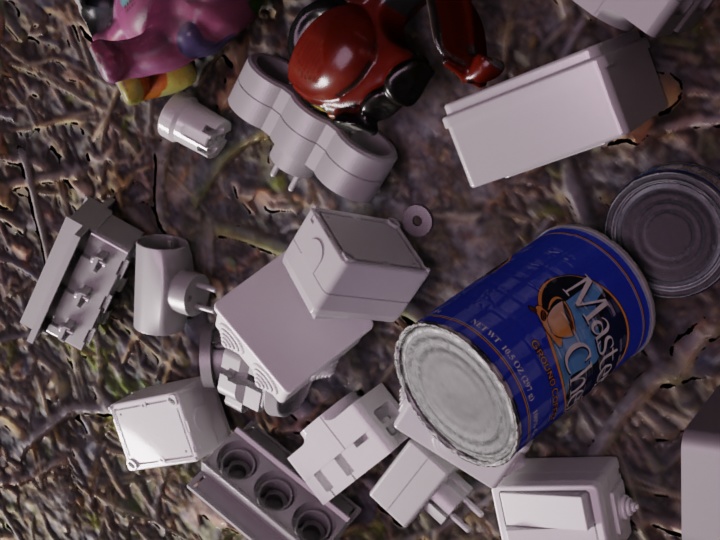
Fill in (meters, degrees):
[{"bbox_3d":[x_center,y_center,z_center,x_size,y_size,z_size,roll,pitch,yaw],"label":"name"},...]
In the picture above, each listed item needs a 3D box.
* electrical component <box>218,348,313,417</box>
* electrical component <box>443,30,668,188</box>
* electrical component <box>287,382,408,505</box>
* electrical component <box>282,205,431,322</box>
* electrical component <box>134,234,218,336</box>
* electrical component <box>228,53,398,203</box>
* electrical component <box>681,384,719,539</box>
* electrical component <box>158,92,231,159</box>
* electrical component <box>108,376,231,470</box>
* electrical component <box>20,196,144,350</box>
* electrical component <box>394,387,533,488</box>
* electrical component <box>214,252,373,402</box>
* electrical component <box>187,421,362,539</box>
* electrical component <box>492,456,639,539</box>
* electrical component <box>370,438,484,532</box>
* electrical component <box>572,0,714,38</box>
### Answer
[{"bbox_3d":[-0.074,0.084,0.872,0.057,0.058,0.078,23,113,25],"label":"electrical component"},{"bbox_3d":[0.125,-0.102,0.677,0.109,0.109,0.056,-18,97,32],"label":"electrical component"},{"bbox_3d":[-0.009,0.134,0.853,0.089,0.050,0.055,-43,81,31],"label":"electrical component"},{"bbox_3d":[0.000,0.000,0.789,0.061,0.096,0.061,-57,45,29],"label":"electrical component"},{"bbox_3d":[-0.153,0.017,0.906,0.079,0.043,0.077,15,111,25],"label":"electrical component"},{"bbox_3d":[-0.044,-0.094,0.807,0.138,0.052,0.073,39,119,14],"label":"electrical component"},{"bbox_3d":[0.244,0.121,0.670,0.057,0.113,0.078,4,106,32],"label":"electrical component"},{"bbox_3d":[-0.132,-0.115,0.859,0.046,0.040,0.040,30,117,12],"label":"electrical component"},{"bbox_3d":[-0.167,0.132,0.935,0.096,0.061,0.061,-14,97,32],"label":"electrical component"},{"bbox_3d":[-0.240,0.006,0.939,0.063,0.078,0.121,29,119,-5],"label":"electrical component"},{"bbox_3d":[0.080,0.097,0.763,0.100,0.099,0.048,31,121,6],"label":"electrical component"},{"bbox_3d":[-0.053,0.042,0.826,0.099,0.100,0.048,49,158,9],"label":"electrical component"},{"bbox_3d":[-0.072,0.195,0.894,0.121,0.079,0.063,36,148,16],"label":"electrical component"},{"bbox_3d":[0.149,0.173,0.768,0.096,0.061,0.061,-7,100,31],"label":"electrical component"},{"bbox_3d":[0.060,0.168,0.825,0.077,0.047,0.065,41,120,14],"label":"electrical component"},{"bbox_3d":[0.127,-0.214,0.645,0.186,0.105,0.060,41,120,14],"label":"electrical component"}]
